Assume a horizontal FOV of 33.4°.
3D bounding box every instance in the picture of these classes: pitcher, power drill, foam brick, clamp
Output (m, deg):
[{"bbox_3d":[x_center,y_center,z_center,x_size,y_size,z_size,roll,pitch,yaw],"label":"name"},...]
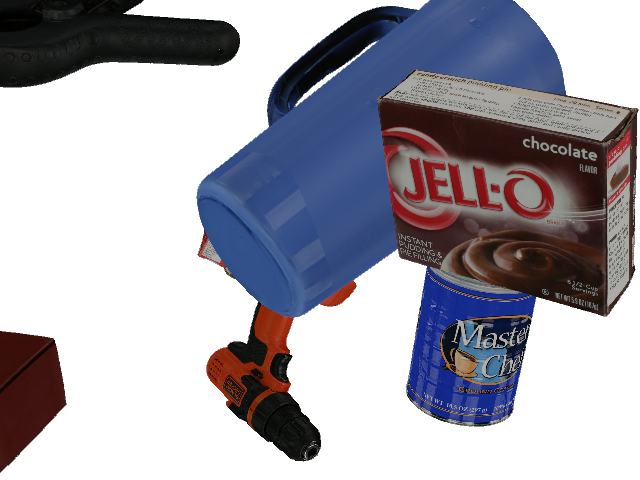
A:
[{"bbox_3d":[0.033,-0.065,0.722,0.242,0.145,0.149,-37,14,-20],"label":"pitcher"},{"bbox_3d":[-0.034,0.110,1.100,0.057,0.188,0.185,14,15,-44],"label":"power drill"},{"bbox_3d":[-0.206,0.100,0.673,0.053,0.051,0.078,6,29,22],"label":"foam brick"},{"bbox_3d":[-0.144,-0.122,0.602,0.171,0.039,0.120,-10,31,-26],"label":"clamp"}]

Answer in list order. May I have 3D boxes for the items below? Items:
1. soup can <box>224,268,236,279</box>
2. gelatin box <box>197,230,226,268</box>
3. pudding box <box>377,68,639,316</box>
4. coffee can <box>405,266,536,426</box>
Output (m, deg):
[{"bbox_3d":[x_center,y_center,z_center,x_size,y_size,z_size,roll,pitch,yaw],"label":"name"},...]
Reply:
[{"bbox_3d":[-0.084,-0.011,1.285,0.068,0.102,0.068,0,26,0],"label":"soup can"},{"bbox_3d":[-0.075,-0.030,0.930,0.030,0.073,0.089,25,27,-8],"label":"gelatin box"},{"bbox_3d":[0.084,-0.024,0.483,0.114,0.090,0.039,14,43,32],"label":"pudding box"},{"bbox_3d":[0.138,0.083,0.975,0.103,0.140,0.103,6,23,-3],"label":"coffee can"}]
